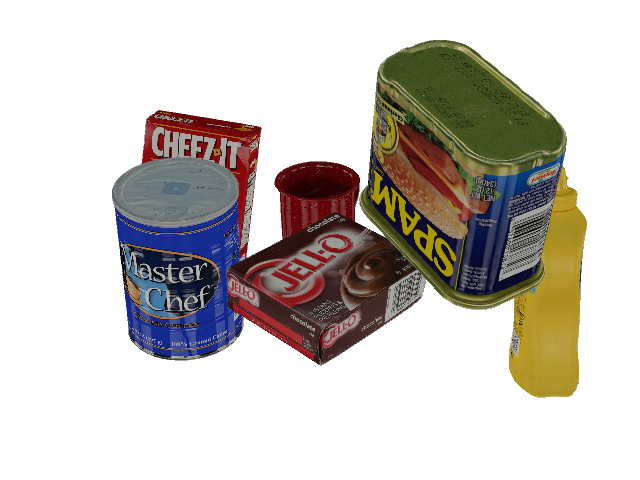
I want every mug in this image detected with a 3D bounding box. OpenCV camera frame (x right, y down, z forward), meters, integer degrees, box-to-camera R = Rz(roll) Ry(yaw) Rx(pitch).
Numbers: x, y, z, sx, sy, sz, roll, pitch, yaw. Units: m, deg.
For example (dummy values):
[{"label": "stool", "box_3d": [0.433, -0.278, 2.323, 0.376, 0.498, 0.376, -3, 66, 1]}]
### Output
[{"label": "mug", "box_3d": [0.004, -0.036, 1.185, 0.093, 0.081, 0.117, 19, 36, 31]}]

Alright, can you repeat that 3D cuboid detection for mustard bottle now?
[{"label": "mustard bottle", "box_3d": [0.194, 0.030, 0.910, 0.058, 0.192, 0.096, -1, 18, 2]}]

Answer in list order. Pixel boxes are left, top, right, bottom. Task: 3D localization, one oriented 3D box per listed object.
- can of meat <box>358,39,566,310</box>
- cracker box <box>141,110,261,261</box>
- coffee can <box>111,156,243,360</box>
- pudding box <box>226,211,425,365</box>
[{"label": "can of meat", "box_3d": [0.065, -0.033, 0.499, 0.057, 0.084, 0.102, -21, 48, -23]}, {"label": "cracker box", "box_3d": [-0.185, -0.074, 1.603, 0.164, 0.214, 0.072, 10, 19, 6]}, {"label": "coffee can", "box_3d": [-0.118, 0.015, 0.901, 0.103, 0.140, 0.103, 0, 33, 0]}, {"label": "pudding box", "box_3d": [0.005, 0.030, 0.731, 0.090, 0.039, 0.113, 29, 39, 33]}]
